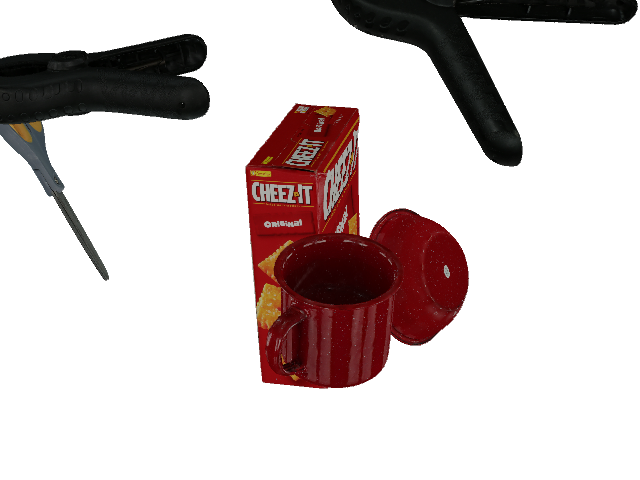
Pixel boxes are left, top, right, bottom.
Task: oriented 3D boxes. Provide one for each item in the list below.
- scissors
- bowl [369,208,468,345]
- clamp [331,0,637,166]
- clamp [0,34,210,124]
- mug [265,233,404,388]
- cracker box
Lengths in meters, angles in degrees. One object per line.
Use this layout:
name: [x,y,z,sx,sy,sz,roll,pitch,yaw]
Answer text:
scissors: [-0.238,-0.064,0.939,0.016,0.201,0.096,-27,24,9]
bowl: [0.123,0.039,1.228,0.055,0.162,0.161,-11,-7,41]
clamp: [0.073,-0.139,0.655,0.210,0.164,0.036,27,-33,11]
clamp: [-0.147,-0.102,0.670,0.171,0.039,0.120,1,20,3]
mug: [0.004,0.058,0.774,0.093,0.081,0.117,26,41,30]
cracker box: [-0.008,0.002,0.980,0.072,0.214,0.164,5,27,13]
